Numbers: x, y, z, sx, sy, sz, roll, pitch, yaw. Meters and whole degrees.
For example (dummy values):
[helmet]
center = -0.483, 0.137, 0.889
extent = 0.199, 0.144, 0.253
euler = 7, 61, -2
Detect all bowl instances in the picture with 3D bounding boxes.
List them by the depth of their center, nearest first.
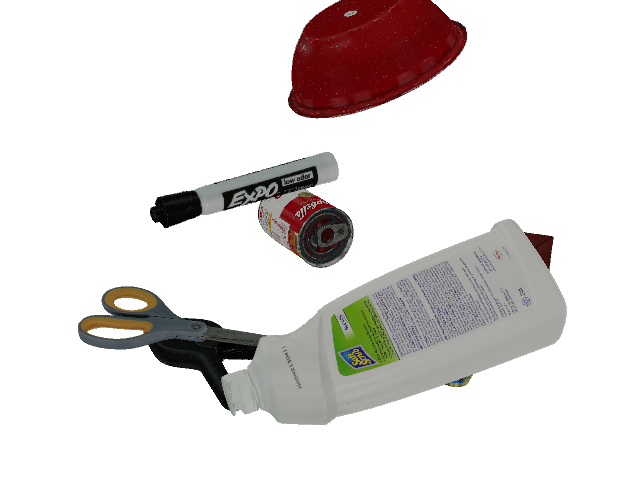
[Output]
[bowl]
center = 0.037, -0.167, 0.890
extent = 0.162, 0.055, 0.162
euler = -20, 28, 11

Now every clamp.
[clamp]
center = -0.130, 0.133, 1.244
extent = 0.210, 0.036, 0.164
euler = 13, 24, 24

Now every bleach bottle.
[bleach bottle]
center = 0.048, 0.068, 0.785
extent = 0.250, 0.103, 0.068
euler = -17, -37, -12

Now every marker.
[marker]
center = -0.045, -0.031, 0.644
extent = 0.121, 0.020, 0.020
euler = -17, 7, -24

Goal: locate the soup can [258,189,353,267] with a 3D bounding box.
[soup can]
center = -0.018, -0.019, 1.175
extent = 0.068, 0.068, 0.102
euler = 0, 19, -31

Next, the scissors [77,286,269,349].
[scissors]
center = -0.125, 0.074, 1.007
extent = 0.201, 0.016, 0.096
euler = -1, 33, -8

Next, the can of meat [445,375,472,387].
[can of meat]
center = 0.156, 0.102, 1.188
extent = 0.057, 0.084, 0.102
euler = 18, 30, 19

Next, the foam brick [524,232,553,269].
[foam brick]
center = 0.178, 0.033, 0.975
extent = 0.053, 0.078, 0.051
euler = 9, 15, 27
